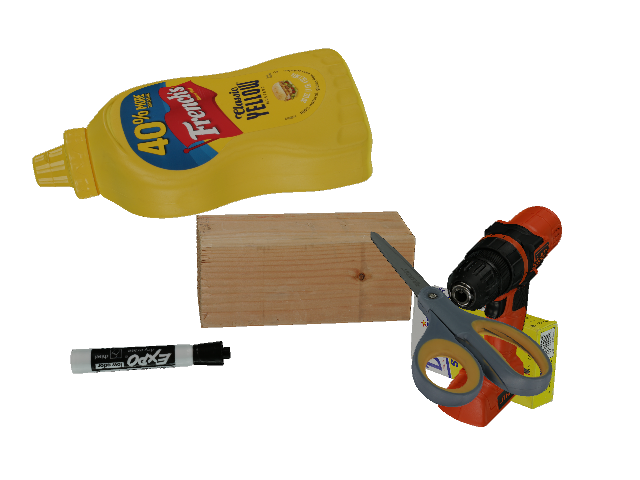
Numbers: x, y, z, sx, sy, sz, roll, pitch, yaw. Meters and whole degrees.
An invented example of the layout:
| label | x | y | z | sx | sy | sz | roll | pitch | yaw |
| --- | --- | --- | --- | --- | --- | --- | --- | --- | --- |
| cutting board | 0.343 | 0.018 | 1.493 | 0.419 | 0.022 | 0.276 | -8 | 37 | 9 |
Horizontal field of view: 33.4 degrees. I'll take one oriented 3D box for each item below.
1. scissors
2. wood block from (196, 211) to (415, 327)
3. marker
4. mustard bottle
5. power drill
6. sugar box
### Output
| label | x | y | z | sx | sy | sz | roll | pitch | yaw |
| --- | --- | --- | --- | --- | --- | --- | --- | --- | --- |
| scissors | 0.067 | 0.052 | 0.725 | 0.096 | 0.016 | 0.202 | -23 | 39 | -32 |
| wood block | -0.018 | 0.027 | 1.061 | 0.206 | 0.091 | 0.090 | -1 | 19 | -9 |
| marker | -0.130 | 0.090 | 0.821 | 0.121 | 0.020 | 0.020 | -3 | 0 | -3 |
| mustard bottle | -0.071 | -0.058 | 0.627 | 0.191 | 0.096 | 0.058 | -12 | -40 | -7 |
| power drill | 0.158 | 0.075 | 0.978 | 0.057 | 0.188 | 0.184 | 24 | 32 | 27 |
| sugar box | 0.179 | 0.116 | 1.197 | 0.177 | 0.093 | 0.048 | 14 | 19 | 42 |
